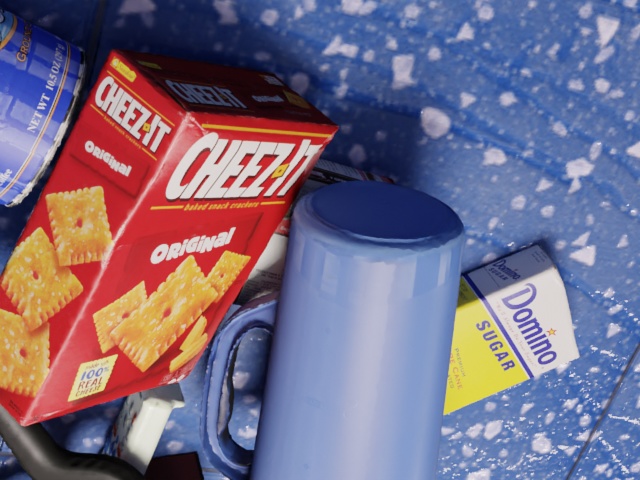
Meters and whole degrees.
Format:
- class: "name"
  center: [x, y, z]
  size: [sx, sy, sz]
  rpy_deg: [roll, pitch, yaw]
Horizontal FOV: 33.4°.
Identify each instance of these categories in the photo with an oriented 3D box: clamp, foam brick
- class: "clamp"
  center: [-0.187, 0.171, 0.754]
  size: [0.210, 0.036, 0.165]
  rpy_deg: [18, 114, 3]
- class: "foam brick"
  center: [-0.114, 0.214, 0.831]
  size: [0.053, 0.051, 0.078]
  rpy_deg: [-6, 121, -15]

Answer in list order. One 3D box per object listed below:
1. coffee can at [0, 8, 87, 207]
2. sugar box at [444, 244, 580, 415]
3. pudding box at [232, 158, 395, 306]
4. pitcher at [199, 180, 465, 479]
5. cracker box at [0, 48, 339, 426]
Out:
- class: "coffee can"
  center: [-0.215, -0.092, 0.586]
  size: [0.140, 0.103, 0.103]
  rpy_deg: [26, 110, -28]
- class: "sugar box"
  center: [0.105, 0.080, 0.818]
  size: [0.176, 0.048, 0.093]
  rpy_deg: [-22, 121, -1]
- class: "pudding box"
  center: [-0.005, 0.001, 0.744]
  size: [0.089, 0.039, 0.114]
  rpy_deg: [14, 117, -24]
- class: "pitcher"
  center: [0.014, 0.087, 0.708]
  size: [0.149, 0.145, 0.243]
  rpy_deg: [-7, 119, -26]
- class: "cracker box"
  center: [-0.098, 0.000, 0.646]
  size: [0.214, 0.072, 0.163]
  rpy_deg: [-58, 158, 19]
